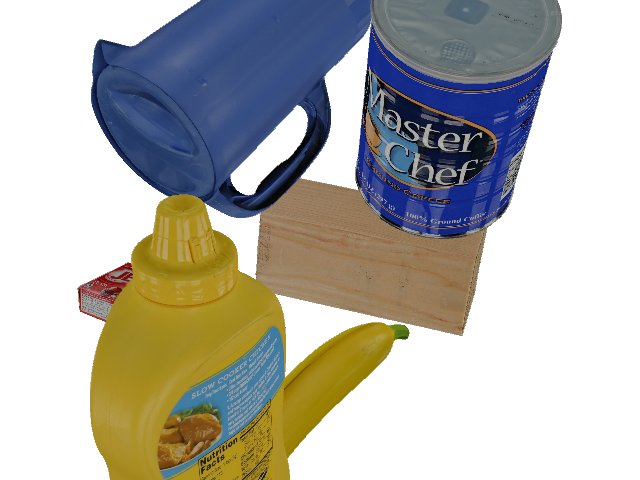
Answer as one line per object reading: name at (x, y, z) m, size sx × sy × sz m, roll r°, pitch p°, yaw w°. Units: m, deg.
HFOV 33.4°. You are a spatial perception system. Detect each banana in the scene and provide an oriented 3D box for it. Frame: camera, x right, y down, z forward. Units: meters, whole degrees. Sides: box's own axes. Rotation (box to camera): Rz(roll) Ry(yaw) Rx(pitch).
banana at (-0.011, 0.121, 0.743) m, size 0.037 × 0.197 × 0.069 m, roll 40°, pitch -10°, yaw 40°

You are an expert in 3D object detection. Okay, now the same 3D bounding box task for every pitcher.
pitcher at (-0.058, -0.144, 0.899) m, size 0.145 × 0.149 × 0.242 m, roll 25°, pitch 55°, yaw 30°

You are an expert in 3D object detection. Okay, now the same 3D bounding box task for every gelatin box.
gelatin box at (-0.171, 0.054, 1.005) m, size 0.089 × 0.030 × 0.073 m, roll 18°, pitch 26°, yaw 26°

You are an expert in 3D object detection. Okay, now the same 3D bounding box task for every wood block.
wood block at (0.050, 0.013, 1.038) m, size 0.206 × 0.090 × 0.090 m, roll 12°, pitch 30°, yaw 11°

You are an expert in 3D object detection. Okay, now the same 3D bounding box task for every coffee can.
coffee can at (0.076, -0.083, 0.626) m, size 0.103 × 0.103 × 0.140 m, roll 0°, pitch -37°, yaw -2°

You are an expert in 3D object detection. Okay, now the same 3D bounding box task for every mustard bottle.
mustard bottle at (-0.053, 0.069, 0.447) m, size 0.058 × 0.192 × 0.096 m, roll 22°, pitch 37°, yaw 31°
